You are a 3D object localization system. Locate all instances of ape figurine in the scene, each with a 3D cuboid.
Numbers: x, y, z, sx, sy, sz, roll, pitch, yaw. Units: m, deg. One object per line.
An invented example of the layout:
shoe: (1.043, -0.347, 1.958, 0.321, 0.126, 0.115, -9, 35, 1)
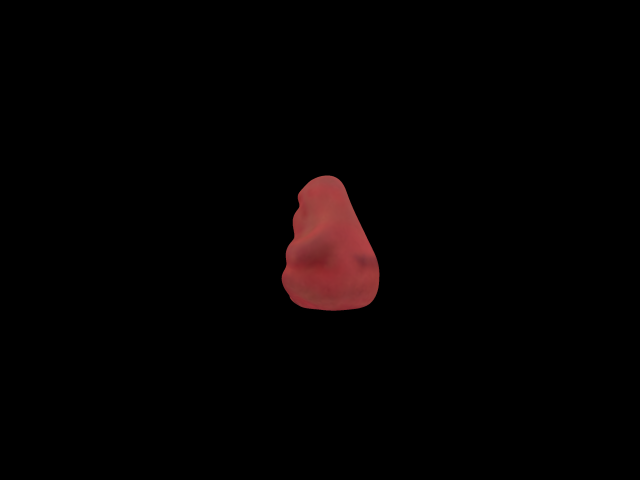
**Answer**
ape figurine: (0.004, 0.001, 0.400, 0.075, 0.092, 0.078, 0, 0, 38)
